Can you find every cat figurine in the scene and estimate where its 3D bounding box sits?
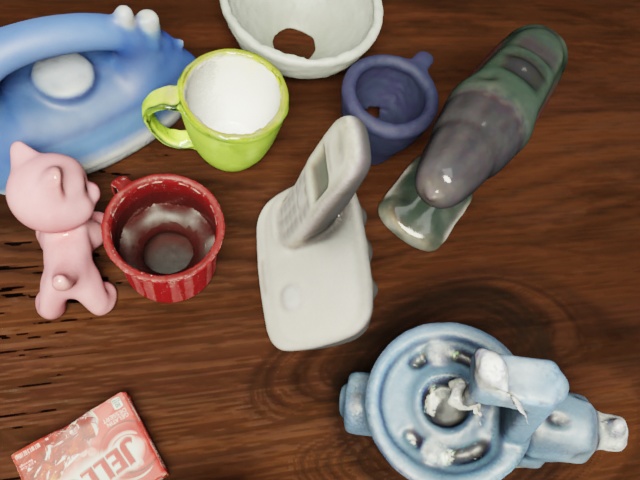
[{"bbox_3d":[-0.206,-0.011,0.452,0.067,0.117,0.128,-9,70,-14],"label":"cat figurine"}]

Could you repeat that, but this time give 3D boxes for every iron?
[{"bbox_3d":[-0.213,-0.143,0.493,0.259,0.141,0.118,-27,75,-20],"label":"iron"}]

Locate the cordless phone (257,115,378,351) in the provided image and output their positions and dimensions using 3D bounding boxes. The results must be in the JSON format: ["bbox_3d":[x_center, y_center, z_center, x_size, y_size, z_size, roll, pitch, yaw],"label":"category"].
[{"bbox_3d":[0.004,0.002,0.450,0.094,0.185,0.147,-6,69,-13],"label":"cordless phone"}]

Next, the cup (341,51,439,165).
[{"bbox_3d":[0.065,-0.127,0.566,0.091,0.095,0.118,36,66,6],"label":"cup"}]

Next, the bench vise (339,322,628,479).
[{"bbox_3d":[0.132,0.109,0.411,0.208,0.219,0.121,-6,69,-13],"label":"bench vise"}]

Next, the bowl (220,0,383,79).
[{"bbox_3d":[-0.022,-0.229,0.603,0.167,0.074,0.167,4,67,-9],"label":"bowl"}]

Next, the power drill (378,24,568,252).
[{"bbox_3d":[0.122,-0.073,0.492,0.075,0.208,0.230,35,66,5],"label":"power drill"}]
